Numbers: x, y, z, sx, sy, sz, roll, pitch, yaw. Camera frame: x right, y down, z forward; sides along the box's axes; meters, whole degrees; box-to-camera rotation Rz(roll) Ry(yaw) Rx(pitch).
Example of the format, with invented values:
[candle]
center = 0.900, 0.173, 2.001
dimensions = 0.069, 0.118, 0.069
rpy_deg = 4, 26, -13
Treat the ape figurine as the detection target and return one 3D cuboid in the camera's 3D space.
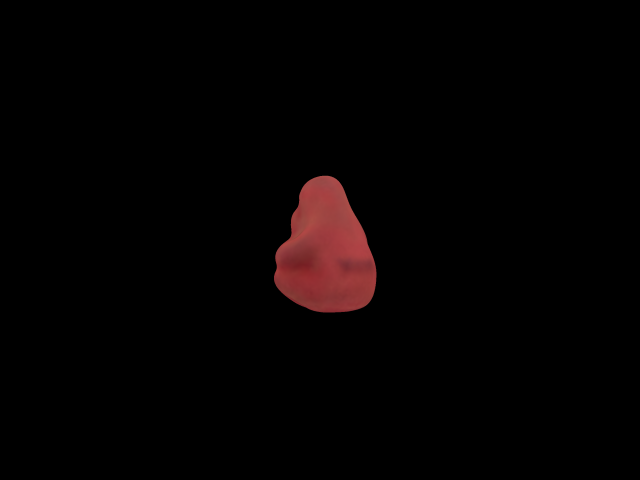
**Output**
[ape figurine]
center = 0.004, 0.001, 0.400
dimensions = 0.078, 0.092, 0.076
rpy_deg = -3, 5, -31
